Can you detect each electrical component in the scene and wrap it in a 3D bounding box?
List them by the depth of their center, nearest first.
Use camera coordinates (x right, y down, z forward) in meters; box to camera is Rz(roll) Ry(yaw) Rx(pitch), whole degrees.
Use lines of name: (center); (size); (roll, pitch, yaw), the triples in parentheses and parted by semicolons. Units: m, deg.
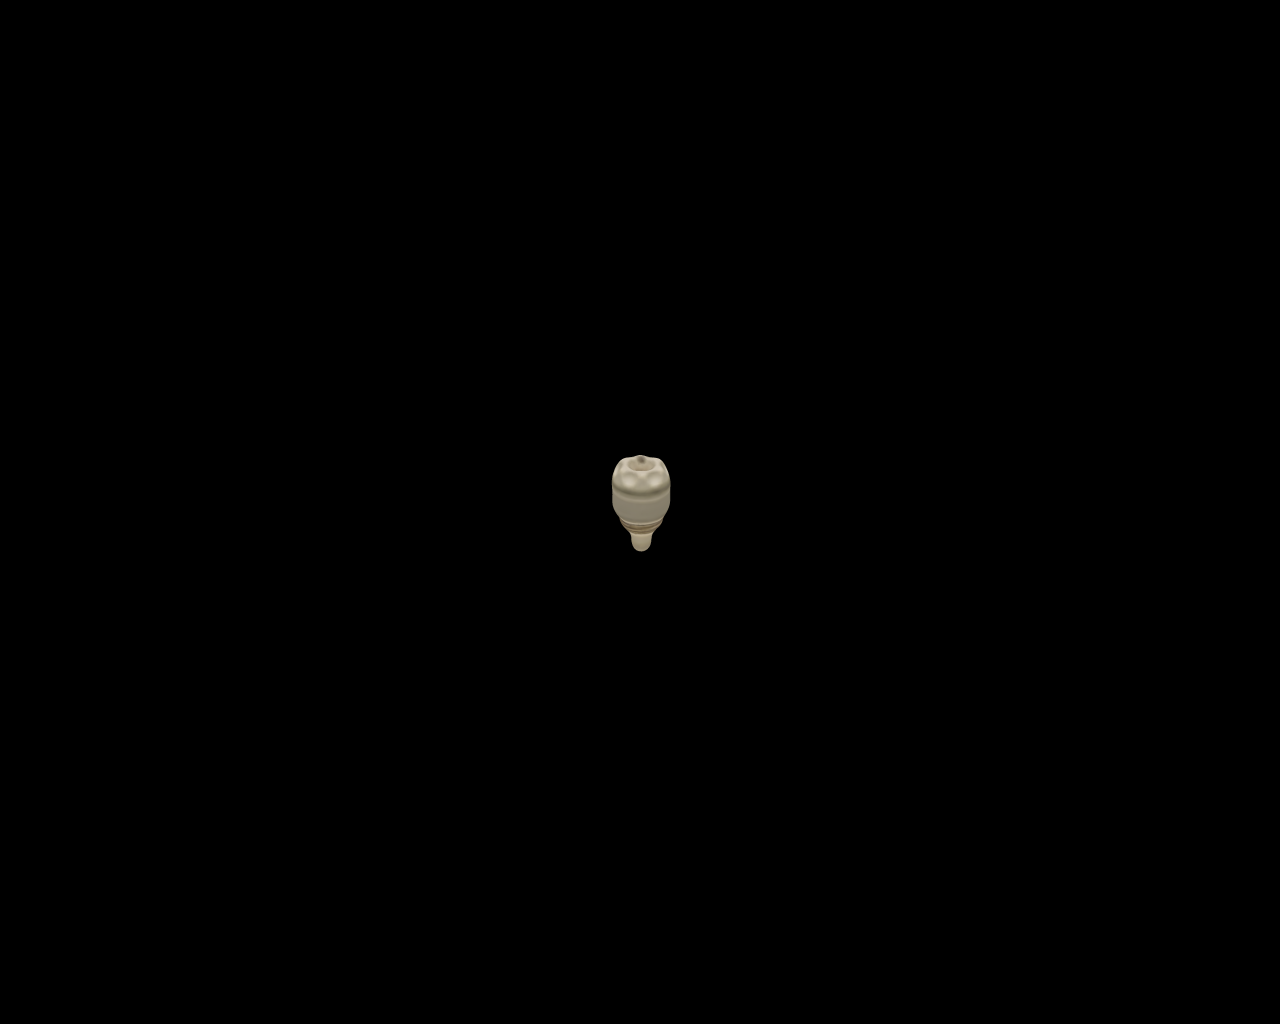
electrical component: (0.001, -0.003, 0.650); (0.035, 0.061, 0.035); (0, 31, 0)
